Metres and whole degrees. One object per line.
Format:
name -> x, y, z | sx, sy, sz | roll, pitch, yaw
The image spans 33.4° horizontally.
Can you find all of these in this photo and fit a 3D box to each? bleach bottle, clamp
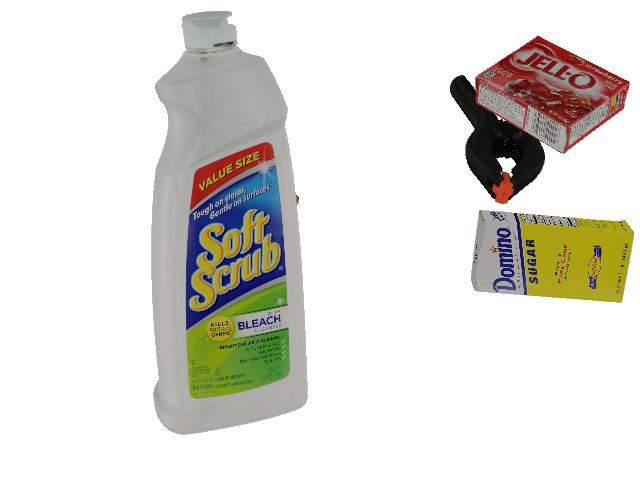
bleach bottle -> -0.065, -0.011, 0.654 | 0.102, 0.251, 0.068 | -10, 20, -14
clamp -> 0.179, -0.109, 1.088 | 0.120, 0.039, 0.171 | 11, 45, 12

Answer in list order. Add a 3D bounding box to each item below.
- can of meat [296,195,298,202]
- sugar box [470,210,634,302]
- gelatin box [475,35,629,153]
can of meat -> -0.053, -0.003, 0.871 | 0.057, 0.084, 0.102 | -8, 22, -15
sugar box -> 0.271, 0.019, 1.257 | 0.176, 0.093, 0.048 | 3, 21, -1
gelatin box -> 0.172, -0.112, 0.802 | 0.073, 0.030, 0.089 | -34, 53, -26
